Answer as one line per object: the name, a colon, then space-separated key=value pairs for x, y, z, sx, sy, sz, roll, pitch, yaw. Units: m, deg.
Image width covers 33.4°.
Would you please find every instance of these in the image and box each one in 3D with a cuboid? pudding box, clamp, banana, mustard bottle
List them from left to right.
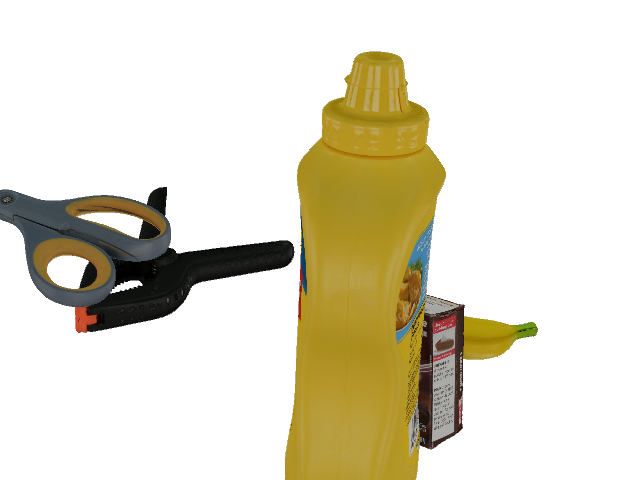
clamp: x=-0.149 y=0.018 z=0.957 sx=0.165 sy=0.036 sz=0.209 roll=27 pitch=39 yaw=31
mustard bottle: x=0.018 y=0.019 z=0.437 sx=0.058 sy=0.192 sz=0.096 roll=8 pitch=25 yaw=10
pudding box: x=0.041 y=0.076 z=0.702 sx=0.114 sy=0.090 sz=0.039 roll=12 pitch=20 yaw=42
banana: x=0.082 y=0.068 z=0.921 sx=0.198 sy=0.037 sz=0.069 roll=15 pitch=14 yaw=26

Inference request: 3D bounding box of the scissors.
scissors: x=-0.193 y=-0.007 z=0.654 sx=0.202 sy=0.016 sz=0.096 roll=9 pitch=44 yaw=9
